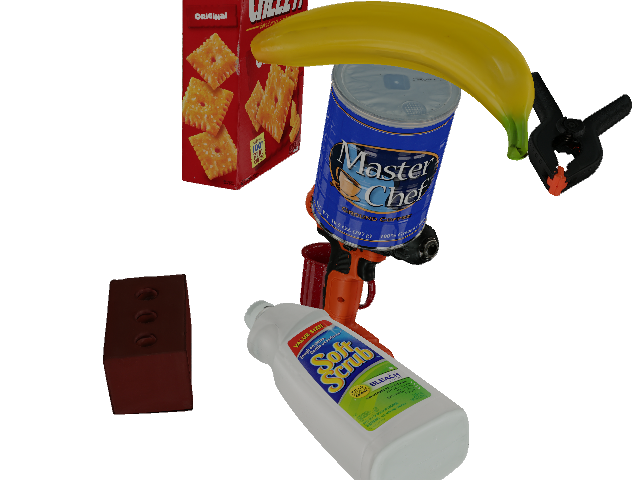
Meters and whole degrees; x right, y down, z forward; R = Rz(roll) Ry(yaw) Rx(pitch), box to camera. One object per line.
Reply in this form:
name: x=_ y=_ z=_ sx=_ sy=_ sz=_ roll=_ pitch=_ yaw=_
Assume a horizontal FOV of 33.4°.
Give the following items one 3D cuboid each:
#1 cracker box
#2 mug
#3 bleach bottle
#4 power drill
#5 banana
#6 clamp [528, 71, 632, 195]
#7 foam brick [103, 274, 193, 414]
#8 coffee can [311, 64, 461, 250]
cracker box: x=-0.071 y=-0.175 z=1.059 sx=0.072 sy=0.214 sz=0.164 roll=11 pitch=22 yaw=19
mug: x=0.025 y=0.060 z=1.498 sx=0.117 sy=0.081 sz=0.093 roll=17 pitch=23 yaw=27
bleach bottle: x=0.007 y=0.119 z=0.895 sx=0.102 sy=0.068 sz=0.251 roll=-23 pitch=35 yaw=-28
power drill: x=0.047 y=0.045 z=1.076 sx=0.057 sy=0.188 sz=0.185 roll=-8 pitch=22 yaw=-33
banana: x=0.048 y=-0.109 z=0.621 sx=0.198 sy=0.069 sz=0.037 roll=25 pitch=-29 yaw=33
clamp: x=0.259 y=-0.120 z=1.154 sx=0.120 sy=0.039 sz=0.171 roll=18 pitch=48 yaw=18
foam brick: x=-0.111 y=0.067 z=0.695 sx=0.053 sy=0.051 sz=0.078 roll=-4 pitch=38 yaw=-5
coffee can: x=0.051 y=-0.076 z=0.882 sx=0.102 sy=0.140 sz=0.103 roll=5 pitch=45 yaw=-5
